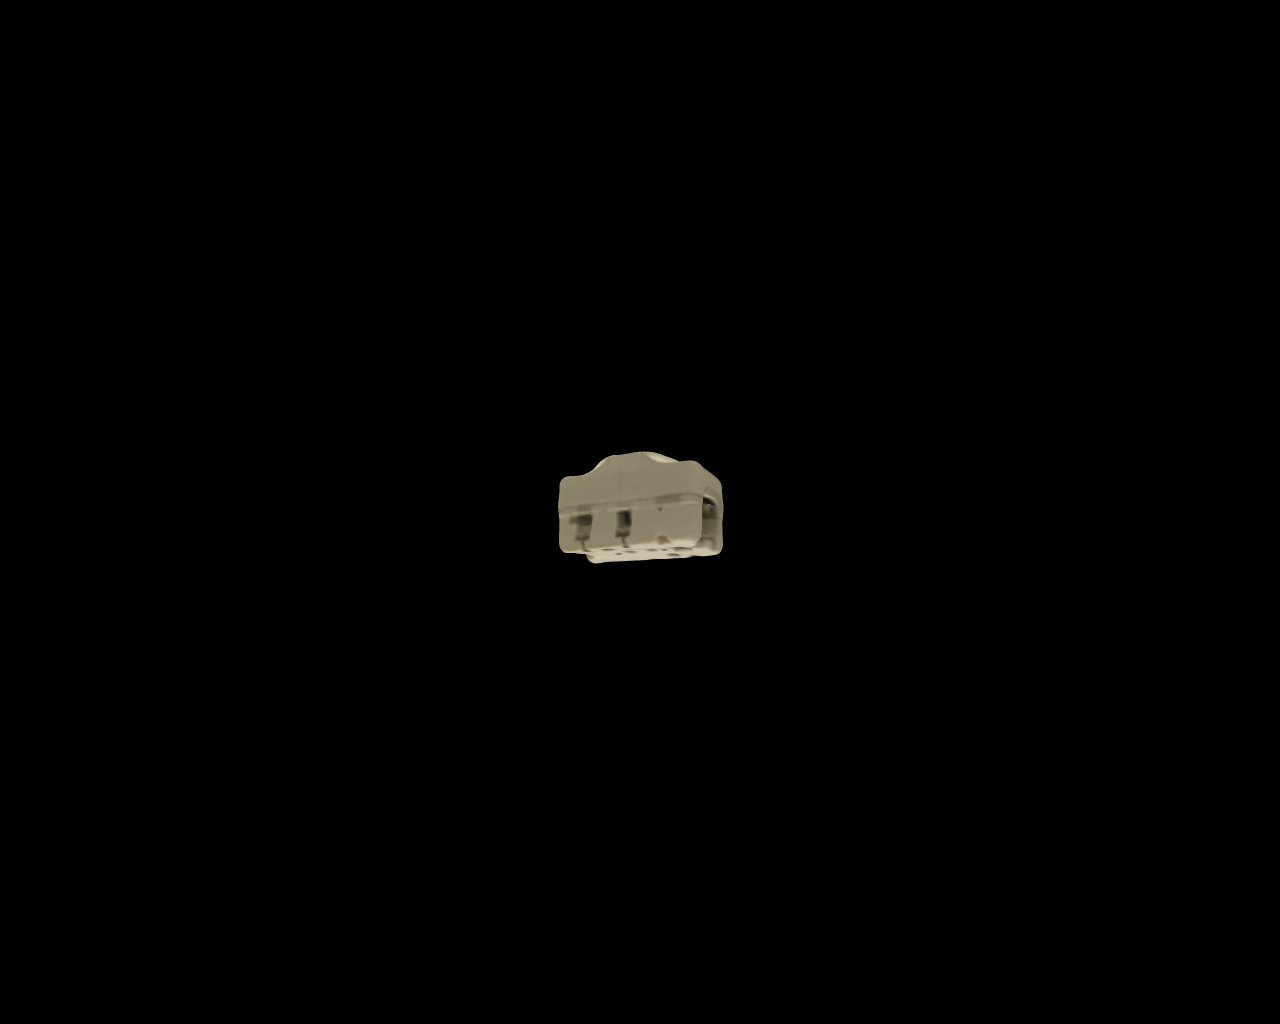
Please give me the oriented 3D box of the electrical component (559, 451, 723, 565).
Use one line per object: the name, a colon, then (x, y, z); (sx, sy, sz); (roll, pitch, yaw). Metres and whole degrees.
electrical component: (0.001, -0.003, 0.650); (0.089, 0.056, 0.050); (-6, -15, 22)
